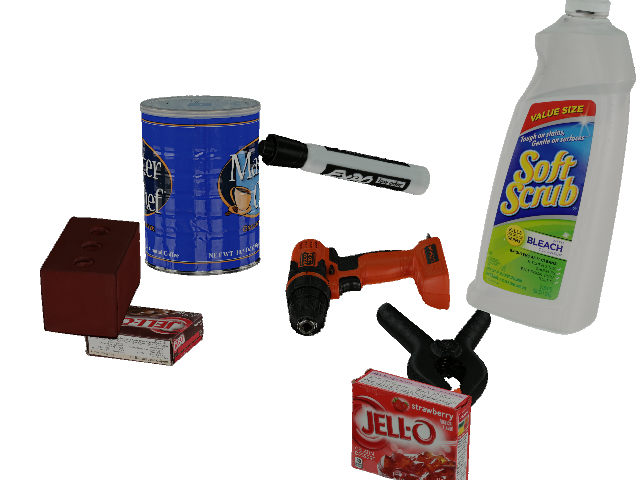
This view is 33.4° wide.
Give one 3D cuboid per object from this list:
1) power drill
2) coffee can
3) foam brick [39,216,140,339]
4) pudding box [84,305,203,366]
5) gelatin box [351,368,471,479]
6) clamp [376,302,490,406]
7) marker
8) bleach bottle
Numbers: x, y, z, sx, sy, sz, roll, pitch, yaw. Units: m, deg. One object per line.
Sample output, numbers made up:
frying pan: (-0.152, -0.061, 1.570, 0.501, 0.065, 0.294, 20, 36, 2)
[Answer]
power drill: (0.053, 0.049, 1.238, 0.187, 0.057, 0.184, -2, 28, 2)
coffee can: (-0.103, -0.050, 0.927, 0.103, 0.140, 0.103, 1, 14, 0)
foam brick: (-0.159, 0.025, 0.747, 0.053, 0.051, 0.078, 5, 29, 1)
pudding box: (-0.206, 0.110, 1.250, 0.114, 0.039, 0.090, 3, 15, 17)
gelatin box: (0.066, 0.142, 0.790, 0.089, 0.073, 0.030, 11, 22, 31)
clamp: (0.133, 0.115, 1.072, 0.120, 0.039, 0.171, -7, 35, -9)
marker: (0.015, -0.046, 0.656, 0.120, 0.020, 0.020, 9, -5, -33)
bleach bottle: (0.175, -0.062, 0.798, 0.103, 0.251, 0.067, 18, 23, 35)
